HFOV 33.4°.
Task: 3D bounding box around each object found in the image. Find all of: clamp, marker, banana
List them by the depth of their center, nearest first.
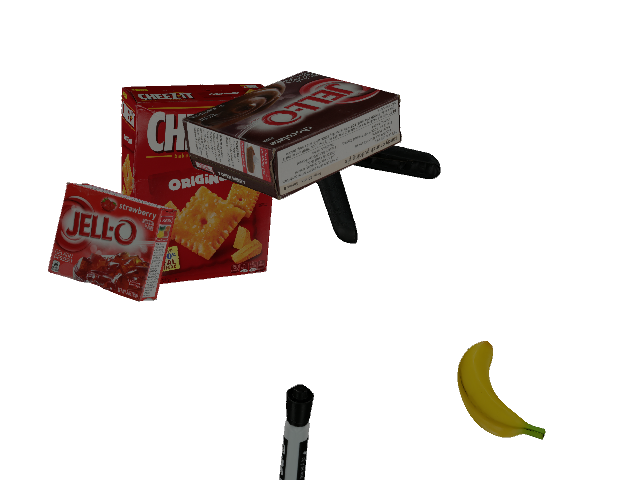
[{"bbox_3d":[-0.018,0.151,0.752,0.020,0.121,0.020,4,32,-3],"label":"marker"},{"bbox_3d":[0.021,-0.080,0.958,0.120,0.172,0.039,-27,-29,-26],"label":"clamp"},{"bbox_3d":[0.193,0.174,1.239,0.069,0.037,0.198,10,25,-16],"label":"banana"}]

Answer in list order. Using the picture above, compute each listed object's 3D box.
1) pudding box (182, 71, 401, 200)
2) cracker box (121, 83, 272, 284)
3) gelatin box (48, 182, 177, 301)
[{"bbox_3d":[-0.017,-0.071,0.687,0.113,0.039,0.090,-30,35,-35],"label":"pudding box"},{"bbox_3d":[-0.137,-0.062,1.194,0.164,0.214,0.072,-5,25,-23],"label":"cracker box"},{"bbox_3d":[-0.162,0.000,0.825,0.089,0.073,0.030,16,6,20],"label":"gelatin box"}]
